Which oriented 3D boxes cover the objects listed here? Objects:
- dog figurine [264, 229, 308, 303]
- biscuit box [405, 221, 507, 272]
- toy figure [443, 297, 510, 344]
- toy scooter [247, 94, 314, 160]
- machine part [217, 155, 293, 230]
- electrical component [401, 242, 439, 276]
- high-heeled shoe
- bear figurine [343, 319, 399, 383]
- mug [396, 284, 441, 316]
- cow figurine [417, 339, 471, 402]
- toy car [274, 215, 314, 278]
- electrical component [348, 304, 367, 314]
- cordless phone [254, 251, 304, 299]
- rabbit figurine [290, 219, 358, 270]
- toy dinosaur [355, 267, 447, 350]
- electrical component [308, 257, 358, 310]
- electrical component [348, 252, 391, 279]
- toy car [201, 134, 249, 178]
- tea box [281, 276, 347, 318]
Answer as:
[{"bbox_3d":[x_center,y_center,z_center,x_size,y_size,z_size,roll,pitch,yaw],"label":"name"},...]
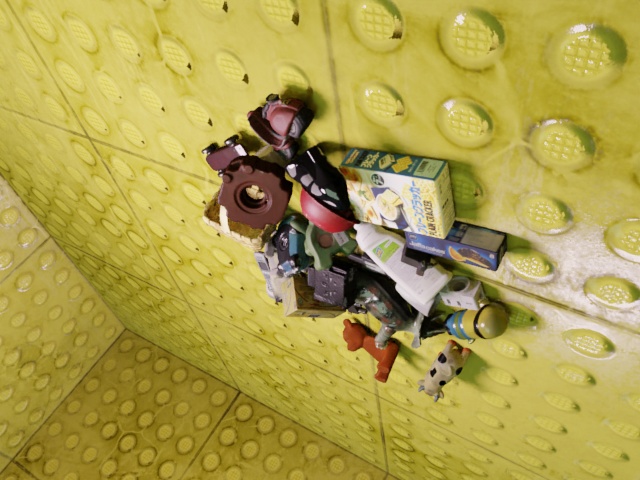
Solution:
[{"bbox_3d":[-0.116,0.078,1.569,0.121,0.172,0.190,-2,153,-17],"label":"dog figurine"},{"bbox_3d":[0.281,0.001,1.125,0.203,0.059,0.062,17,145,30],"label":"biscuit box"},{"bbox_3d":[0.373,0.203,1.289,0.082,0.089,0.180,38,149,-18],"label":"toy figure"},{"bbox_3d":[-0.093,-0.252,1.137,0.135,0.075,0.184,37,155,0],"label":"toy scooter"},{"bbox_3d":[-0.150,-0.106,1.238,0.179,0.056,0.179,3,125,4],"label":"machine part"},{"bbox_3d":[0.225,0.028,1.190,0.078,0.102,0.045,27,142,0],"label":"electrical component"},{"bbox_3d":[0.000,-0.124,1.152,0.145,0.086,0.249,56,174,-6],"label":"high-heeled shoe"},{"bbox_3d":[0.144,0.339,1.686,0.196,0.132,0.120,22,145,12],"label":"bear figurine"},{"bbox_3d":[0.248,0.127,1.336,0.107,0.080,0.109,33,-171,21],"label":"mug"},{"bbox_3d":[0.348,0.378,1.529,0.086,0.127,0.194,33,148,11],"label":"cow figurine"},{"bbox_3d":[-0.057,0.020,1.444,0.103,0.161,0.109,7,156,-33],"label":"toy car"},{"bbox_3d":[0.098,0.200,1.635,0.094,0.021,0.063,4,138,42],"label":"electrical component"},{"bbox_3d":[-0.123,0.105,1.670,0.147,0.089,0.184,9,137,39],"label":"cordless phone"},{"bbox_3d":[-0.003,-0.004,1.351,0.159,0.121,0.170,49,173,-2],"label":"rabbit figurine"},{"bbox_3d":[0.159,0.155,1.424,0.405,0.131,0.192,42,139,-3],"label":"toy dinosaur"},{"bbox_3d":[0.030,0.106,1.395,0.134,0.058,0.114,15,115,35],"label":"electrical component"},{"bbox_3d":[0.132,0.046,1.341,0.119,0.048,0.074,22,159,27],"label":"electrical component"},{"bbox_3d":[-0.228,-0.212,1.351,0.202,0.053,0.089,-6,120,54],"label":"toy car"},{"bbox_3d":[-0.017,0.160,1.480,0.169,0.098,0.068,9,151,-33],"label":"tea box"}]
